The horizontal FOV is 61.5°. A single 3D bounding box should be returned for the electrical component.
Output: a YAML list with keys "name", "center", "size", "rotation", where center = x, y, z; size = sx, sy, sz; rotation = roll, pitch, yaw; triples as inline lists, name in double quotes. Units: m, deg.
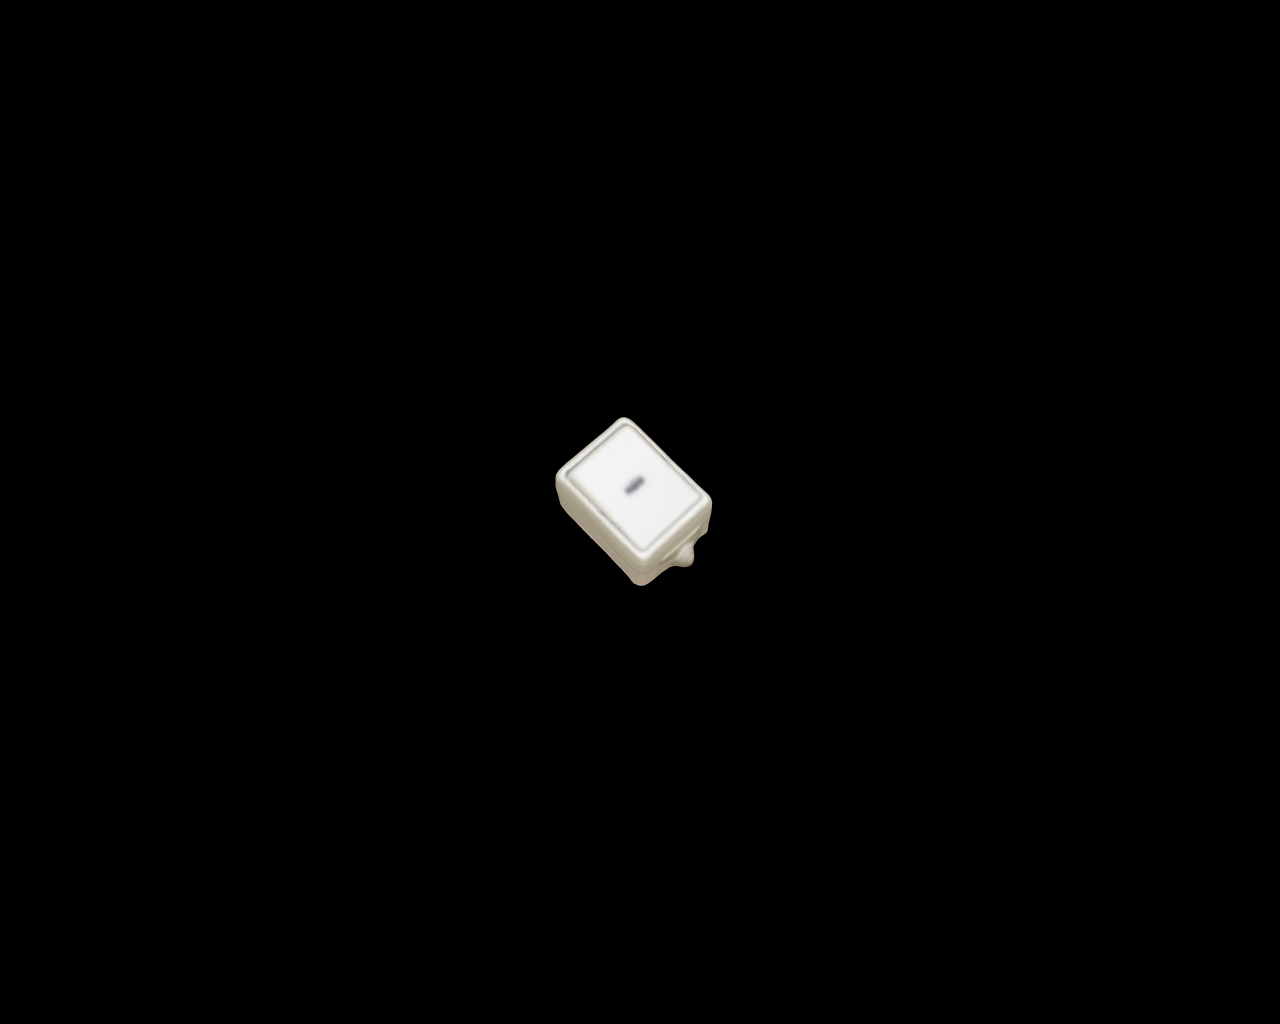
- name: "electrical component"
  center: [0.001, -0.003, 0.650]
  size: [0.062, 0.096, 0.061]
  rotation: [-41, -15, -14]
